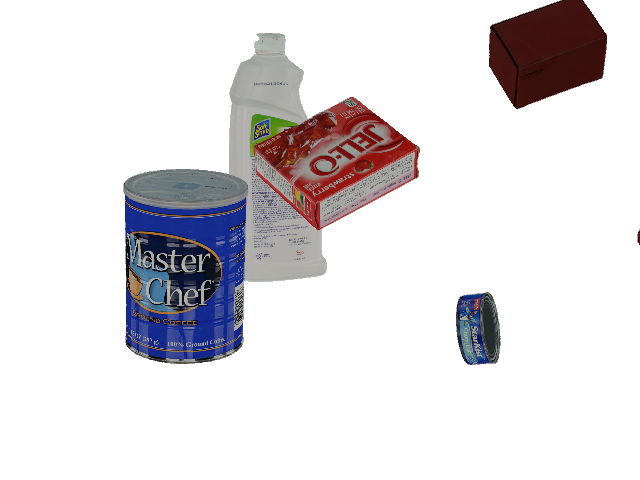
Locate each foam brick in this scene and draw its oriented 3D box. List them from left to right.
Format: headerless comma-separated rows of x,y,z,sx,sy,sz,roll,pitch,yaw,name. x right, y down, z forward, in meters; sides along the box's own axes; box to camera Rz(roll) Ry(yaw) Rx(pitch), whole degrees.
0.181,-0.150,0.850,0.078,0.051,0.053,-20,-32,-5,foam brick

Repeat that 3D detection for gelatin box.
0.011,-0.054,0.722,0.089,0.030,0.073,-29,50,-23,gelatin box

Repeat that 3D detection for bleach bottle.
-0.044,-0.086,1.105,0.102,0.251,0.068,-5,16,-21,bleach bottle

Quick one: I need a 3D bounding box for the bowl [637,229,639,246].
0.421,0.026,1.146,0.162,0.055,0.162,-1,25,0,bowl

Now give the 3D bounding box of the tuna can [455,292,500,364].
0.189,0.106,1.279,0.034,0.086,0.086,-7,-3,21,tuna can

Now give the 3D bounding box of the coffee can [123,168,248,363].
-0.114,0.019,0.902,0.103,0.140,0.103,2,18,-1,coffee can
